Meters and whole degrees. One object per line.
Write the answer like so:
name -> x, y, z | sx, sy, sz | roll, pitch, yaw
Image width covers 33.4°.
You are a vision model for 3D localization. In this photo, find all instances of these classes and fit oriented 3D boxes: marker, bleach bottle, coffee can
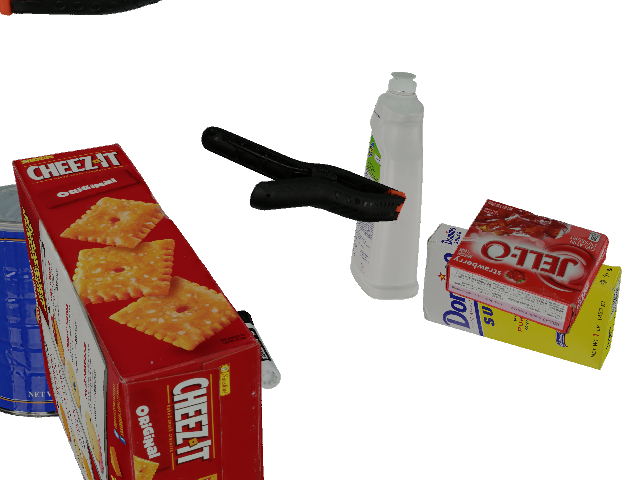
marker -> -0.056, 0.089, 0.899 | 0.020, 0.020, 0.121 | 0, 20, -16
bleach bottle -> 0.084, -0.065, 1.224 | 0.068, 0.251, 0.103 | -2, 23, -17
coffee can -> -0.192, 0.039, 0.753 | 0.103, 0.140, 0.103 | 1, 18, -1

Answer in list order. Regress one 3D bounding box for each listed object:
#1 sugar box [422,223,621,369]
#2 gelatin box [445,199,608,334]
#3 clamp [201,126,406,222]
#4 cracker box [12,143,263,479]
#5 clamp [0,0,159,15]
sugar box -> 0.184, 0.051, 0.992 | 0.176, 0.093, 0.048 | 13, 33, 22
gelatin box -> 0.138, 0.015, 0.714 | 0.089, 0.030, 0.073 | 19, 47, 21
clamp -> -0.005, -0.050, 1.039 | 0.209, 0.036, 0.165 | 15, 20, -23
cracker box -> -0.098, 0.067, 0.566 | 0.072, 0.164, 0.214 | -13, 34, -21
clamp -> -0.101, -0.156, 0.604 | 0.171, 0.039, 0.120 | -10, 24, -25
